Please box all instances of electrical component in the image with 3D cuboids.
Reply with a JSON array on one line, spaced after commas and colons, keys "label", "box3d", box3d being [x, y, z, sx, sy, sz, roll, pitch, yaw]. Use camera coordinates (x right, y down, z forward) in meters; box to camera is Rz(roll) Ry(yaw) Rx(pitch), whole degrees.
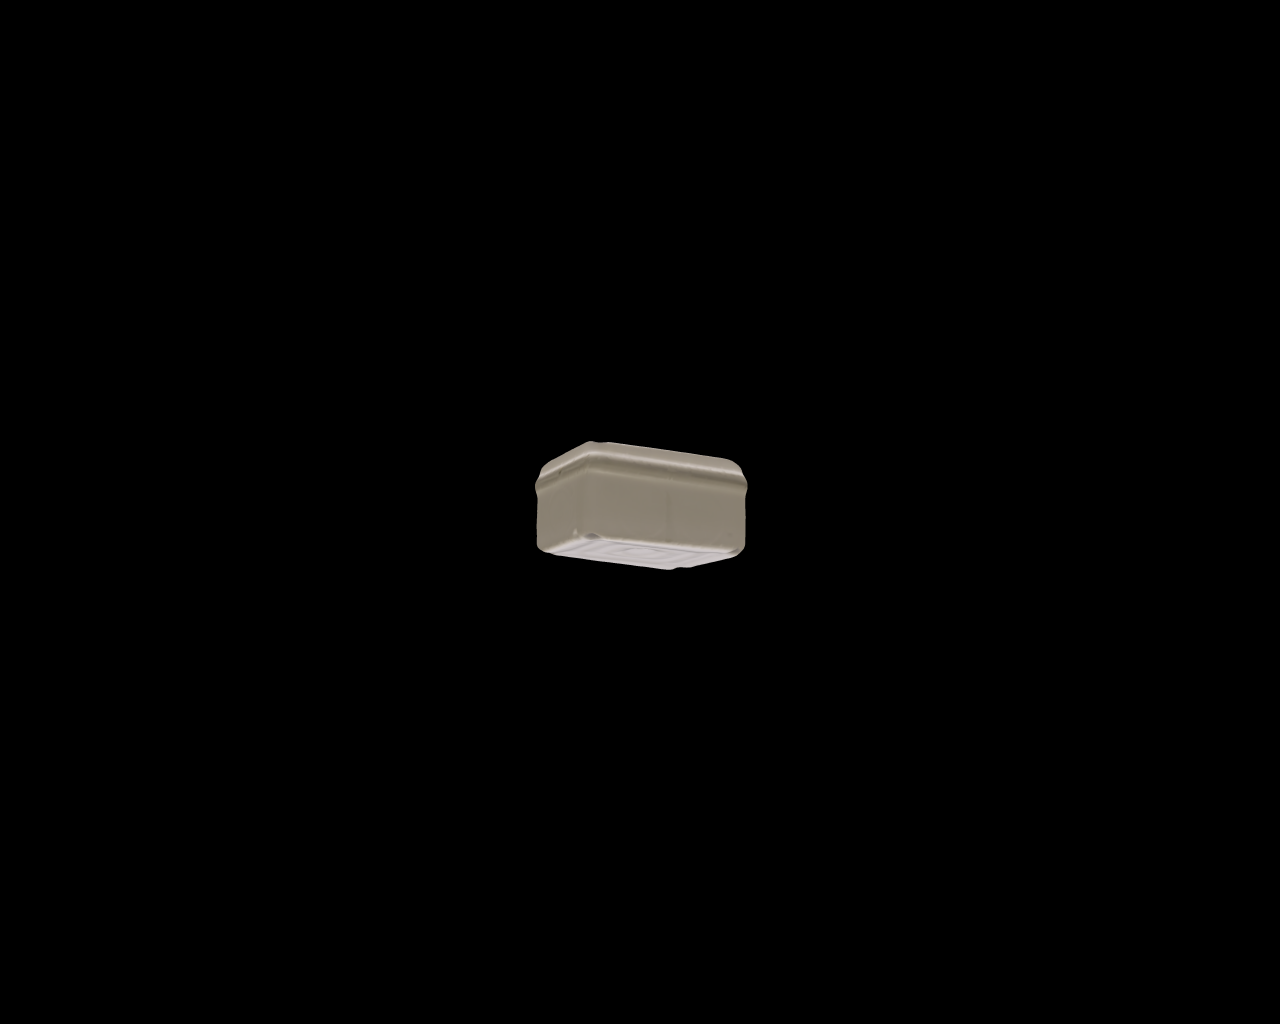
[{"label": "electrical component", "box3d": [0.001, -0.003, 0.650, 0.113, 0.057, 0.078, 7, -14, -30]}]
